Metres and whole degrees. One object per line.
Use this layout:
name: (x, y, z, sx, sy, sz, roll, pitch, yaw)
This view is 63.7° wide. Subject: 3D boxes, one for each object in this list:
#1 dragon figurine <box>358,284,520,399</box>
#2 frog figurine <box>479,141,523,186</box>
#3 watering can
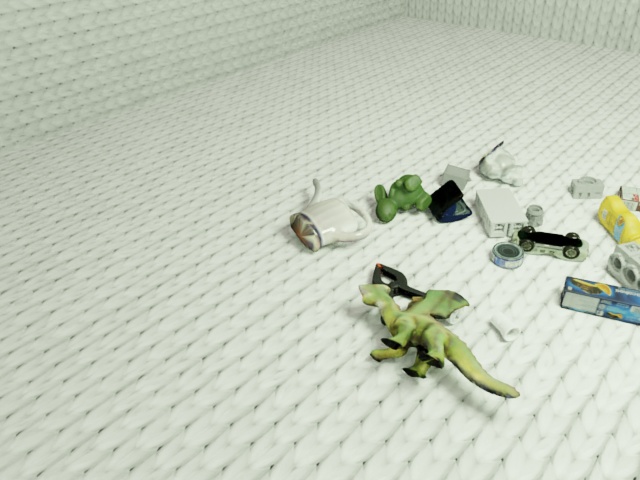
dragon figurine: (0.258, 0.191, 1.150, 0.412, 0.119, 0.248, 17, 47, 26)
frog figurine: (0.634, -0.244, 1.782, 0.139, 0.120, 0.160, -29, 78, -43)
watering can: (0.005, -0.080, 1.585, 0.226, 0.101, 0.353, -24, 41, -24)
